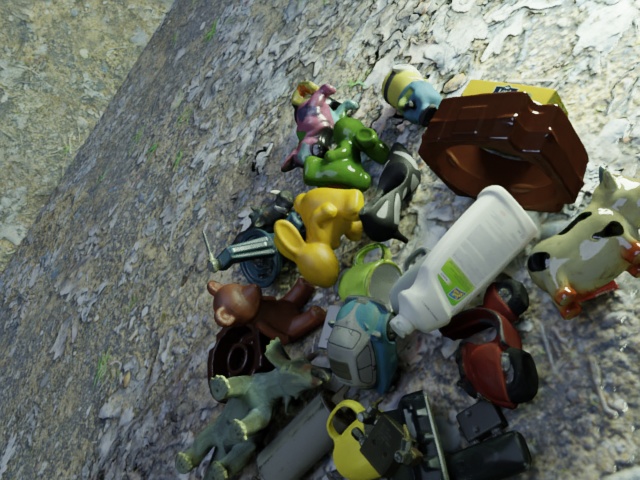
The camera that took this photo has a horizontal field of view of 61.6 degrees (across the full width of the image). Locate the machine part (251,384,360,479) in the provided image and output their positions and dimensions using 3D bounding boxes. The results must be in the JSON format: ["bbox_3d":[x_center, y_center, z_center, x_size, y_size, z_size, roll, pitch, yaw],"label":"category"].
[{"bbox_3d":[-0.023,0.328,0.881,0.243,0.079,0.079,-48,41,11],"label":"machine part"}]

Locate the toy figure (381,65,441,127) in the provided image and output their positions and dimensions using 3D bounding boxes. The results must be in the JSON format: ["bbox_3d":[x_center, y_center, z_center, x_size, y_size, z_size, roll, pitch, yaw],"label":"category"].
[{"bbox_3d":[0.179,-0.279,1.055,0.089,0.082,0.180,-39,46,17],"label":"toy figure"}]

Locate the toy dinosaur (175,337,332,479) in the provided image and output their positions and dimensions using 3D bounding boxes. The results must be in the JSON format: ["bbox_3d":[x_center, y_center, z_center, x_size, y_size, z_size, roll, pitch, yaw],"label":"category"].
[{"bbox_3d":[-0.131,0.323,0.952,0.131,0.192,0.404,46,118,23],"label":"toy dinosaur"}]

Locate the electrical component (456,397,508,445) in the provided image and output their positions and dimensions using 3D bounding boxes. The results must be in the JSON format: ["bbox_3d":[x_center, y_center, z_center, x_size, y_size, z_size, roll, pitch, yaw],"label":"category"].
[{"bbox_3d":[0.218,0.247,0.733,0.063,0.021,0.094,-39,45,22],"label":"electrical component"}]

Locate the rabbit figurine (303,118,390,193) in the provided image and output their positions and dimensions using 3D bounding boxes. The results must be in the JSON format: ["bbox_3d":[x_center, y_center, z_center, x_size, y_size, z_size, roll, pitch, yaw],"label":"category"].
[{"bbox_3d":[0.055,-0.179,1.083,0.159,0.121,0.170,-3,66,36],"label":"rabbit figurine"}]

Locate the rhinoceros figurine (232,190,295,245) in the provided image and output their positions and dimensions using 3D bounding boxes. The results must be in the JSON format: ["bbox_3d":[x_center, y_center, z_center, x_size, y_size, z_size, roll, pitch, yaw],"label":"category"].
[{"bbox_3d":[-0.117,-0.033,1.174,0.190,0.112,0.073,-43,40,28],"label":"rhinoceros figurine"}]

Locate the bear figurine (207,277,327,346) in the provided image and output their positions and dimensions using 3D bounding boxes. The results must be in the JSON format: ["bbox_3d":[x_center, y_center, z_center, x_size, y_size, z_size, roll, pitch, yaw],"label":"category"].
[{"bbox_3d":[-0.103,0.118,1.000,0.132,0.195,0.120,-43,40,15],"label":"bear figurine"}]

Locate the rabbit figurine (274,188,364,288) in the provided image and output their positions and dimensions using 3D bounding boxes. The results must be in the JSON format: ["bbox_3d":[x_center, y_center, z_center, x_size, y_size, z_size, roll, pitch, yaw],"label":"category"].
[{"bbox_3d":[-0.002,-0.003,0.949,0.122,0.162,0.173,109,170,-70],"label":"rabbit figurine"}]

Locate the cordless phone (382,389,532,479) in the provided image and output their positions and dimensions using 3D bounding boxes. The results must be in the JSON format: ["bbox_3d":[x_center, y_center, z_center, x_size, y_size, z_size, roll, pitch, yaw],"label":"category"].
[{"bbox_3d":[0.174,0.260,0.709,0.184,0.088,0.147,-34,45,30],"label":"cordless phone"}]

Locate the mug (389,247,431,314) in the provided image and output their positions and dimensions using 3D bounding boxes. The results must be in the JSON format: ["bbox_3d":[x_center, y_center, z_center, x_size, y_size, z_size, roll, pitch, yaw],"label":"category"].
[{"bbox_3d":[0.158,0.071,0.858,0.107,0.080,0.110,-43,50,29],"label":"mug"}]

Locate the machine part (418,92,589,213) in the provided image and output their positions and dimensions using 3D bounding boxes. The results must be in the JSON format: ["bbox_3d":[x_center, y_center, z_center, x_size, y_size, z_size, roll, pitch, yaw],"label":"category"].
[{"bbox_3d":[0.264,-0.125,0.780,0.201,0.201,0.087,9,69,48],"label":"machine part"}]

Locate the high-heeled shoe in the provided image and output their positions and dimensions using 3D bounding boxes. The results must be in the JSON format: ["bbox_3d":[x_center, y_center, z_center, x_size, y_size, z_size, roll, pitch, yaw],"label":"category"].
[{"bbox_3d":[0.112,-0.100,0.959,0.086,0.145,0.249,-23,53,33],"label":"high-heeled shoe"}]

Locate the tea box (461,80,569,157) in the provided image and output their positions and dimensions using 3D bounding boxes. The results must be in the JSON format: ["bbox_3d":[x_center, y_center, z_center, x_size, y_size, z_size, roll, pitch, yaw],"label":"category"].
[{"bbox_3d":[0.303,-0.201,0.889,0.170,0.068,0.098,28,84,50],"label":"tea box"}]

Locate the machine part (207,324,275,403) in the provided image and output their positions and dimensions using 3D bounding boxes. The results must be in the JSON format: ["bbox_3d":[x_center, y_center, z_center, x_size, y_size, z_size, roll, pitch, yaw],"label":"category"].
[{"bbox_3d":[-0.156,0.243,1.083,0.179,0.056,0.179,-24,52,34],"label":"machine part"}]

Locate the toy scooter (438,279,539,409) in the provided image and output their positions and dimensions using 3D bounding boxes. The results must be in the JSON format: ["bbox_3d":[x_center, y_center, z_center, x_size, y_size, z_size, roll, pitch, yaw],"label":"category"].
[{"bbox_3d":[0.224,0.146,0.747,0.135,0.075,0.184,-18,48,34],"label":"toy scooter"}]

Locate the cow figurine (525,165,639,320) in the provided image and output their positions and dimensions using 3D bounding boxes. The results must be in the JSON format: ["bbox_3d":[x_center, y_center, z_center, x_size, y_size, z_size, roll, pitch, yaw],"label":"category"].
[{"bbox_3d":[0.349,-0.006,0.673,0.195,0.085,0.127,-38,51,12],"label":"cow figurine"}]

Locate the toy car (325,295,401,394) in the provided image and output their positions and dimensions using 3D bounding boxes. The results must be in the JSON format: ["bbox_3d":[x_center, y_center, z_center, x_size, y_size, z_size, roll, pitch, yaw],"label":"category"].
[{"bbox_3d":[0.059,0.173,0.837,0.109,0.103,0.161,10,113,46],"label":"toy car"}]

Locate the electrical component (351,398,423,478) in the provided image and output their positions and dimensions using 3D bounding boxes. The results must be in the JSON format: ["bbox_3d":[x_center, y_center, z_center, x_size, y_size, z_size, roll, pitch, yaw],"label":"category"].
[{"bbox_3d":[0.085,0.259,0.702,0.078,0.045,0.102,-51,41,5],"label":"electrical component"}]

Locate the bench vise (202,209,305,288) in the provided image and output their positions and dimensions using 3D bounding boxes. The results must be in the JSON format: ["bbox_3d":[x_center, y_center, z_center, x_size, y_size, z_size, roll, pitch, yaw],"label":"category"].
[{"bbox_3d":[-0.109,0.018,1.056,0.223,0.240,0.129,-38,72,40],"label":"bench vise"}]

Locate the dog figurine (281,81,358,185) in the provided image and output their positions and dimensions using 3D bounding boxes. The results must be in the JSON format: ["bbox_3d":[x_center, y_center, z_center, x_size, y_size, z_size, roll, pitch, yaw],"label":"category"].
[{"bbox_3d":[-0.024,-0.240,1.216,0.192,0.108,0.219,25,87,48],"label":"dog figurine"}]
